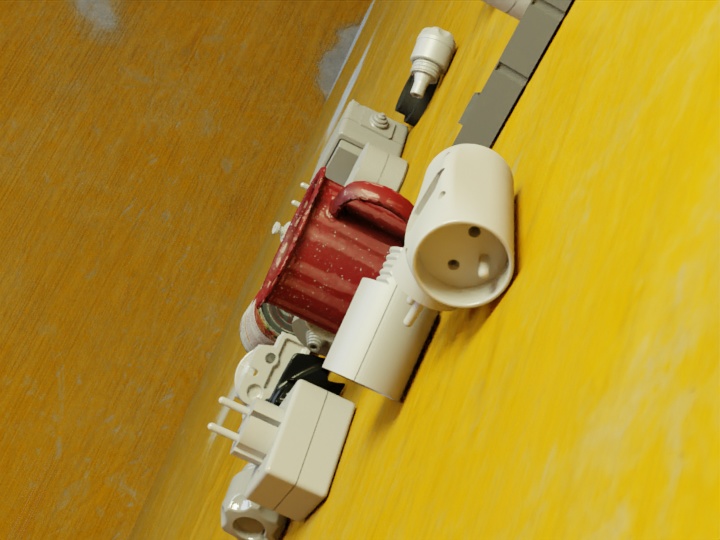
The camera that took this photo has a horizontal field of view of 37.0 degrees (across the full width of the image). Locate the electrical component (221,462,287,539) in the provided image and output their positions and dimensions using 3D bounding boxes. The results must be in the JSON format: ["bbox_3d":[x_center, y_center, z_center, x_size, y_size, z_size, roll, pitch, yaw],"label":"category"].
[{"bbox_3d":[-0.064,0.146,0.705,0.043,0.043,0.062,-59,8,37],"label":"electrical component"}]

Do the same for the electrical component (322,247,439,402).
[{"bbox_3d":[0.017,0.022,0.552,0.081,0.043,0.043,-65,8,-7],"label":"electrical component"}]

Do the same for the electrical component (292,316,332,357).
[{"bbox_3d":[-0.026,0.030,0.813,0.043,0.043,0.081,-58,10,41],"label":"electrical component"}]

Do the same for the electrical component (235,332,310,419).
[{"bbox_3d":[-0.071,0.090,0.872,0.078,0.058,0.057,-66,11,-8],"label":"electrical component"}]

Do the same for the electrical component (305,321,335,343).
[{"bbox_3d":[0.000,0.000,0.730,0.079,0.044,0.077,-55,13,52],"label":"electrical component"}]

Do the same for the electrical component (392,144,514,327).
[{"bbox_3d":[0.040,-0.008,0.493,0.079,0.043,0.077,-60,9,31],"label":"electrical component"}]

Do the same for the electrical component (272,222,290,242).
[{"bbox_3d":[-0.047,-0.026,1.026,0.040,0.078,0.040,-48,30,39],"label":"electrical component"}]

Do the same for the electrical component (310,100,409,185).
[{"bbox_3d":[0.000,-0.106,1.000,0.096,0.062,0.061,-57,11,44],"label":"electrical component"}]

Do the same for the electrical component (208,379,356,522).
[{"bbox_3d":[-0.052,0.100,0.642,0.047,0.077,0.065,-55,12,51],"label":"electrical component"}]

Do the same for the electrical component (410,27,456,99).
[{"bbox_3d":[0.060,-0.180,0.942,0.035,0.035,0.061,149,144,-76],"label":"electrical component"}]

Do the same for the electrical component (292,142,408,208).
[{"bbox_3d":[-0.022,-0.051,0.928,0.138,0.074,0.052,-61,9,27],"label":"electrical component"}]

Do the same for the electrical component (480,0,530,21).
[{"bbox_3d":[0.103,-0.226,0.655,0.138,0.074,0.052,-65,8,-4],"label":"electrical component"}]
